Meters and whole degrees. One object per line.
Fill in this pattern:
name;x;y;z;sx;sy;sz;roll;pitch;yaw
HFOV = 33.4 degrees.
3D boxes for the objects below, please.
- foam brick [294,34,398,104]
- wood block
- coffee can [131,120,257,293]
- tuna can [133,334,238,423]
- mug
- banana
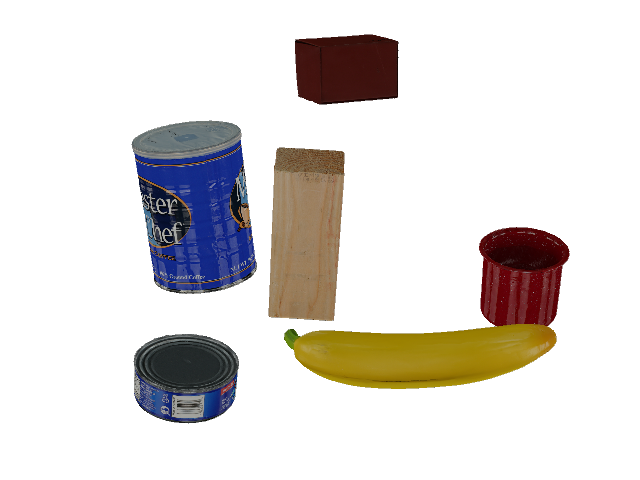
foam brick;0.023;-0.150;0.935;0.078;0.051;0.053;-8;20;-23
wood block;-0.019;-0.009;1.398;0.090;0.206;0.091;3;25;-1
coffee can;-0.119;-0.033;1.021;0.103;0.140;0.103;-5;21;2
tuna can;-0.111;0.113;0.879;0.086;0.034;0.086;5;26;-3
mug;0.210;0.037;1.141;0.093;0.081;0.117;-6;30;-8
banana;0.065;0.076;0.746;0.198;0.037;0.069;1;28;10
